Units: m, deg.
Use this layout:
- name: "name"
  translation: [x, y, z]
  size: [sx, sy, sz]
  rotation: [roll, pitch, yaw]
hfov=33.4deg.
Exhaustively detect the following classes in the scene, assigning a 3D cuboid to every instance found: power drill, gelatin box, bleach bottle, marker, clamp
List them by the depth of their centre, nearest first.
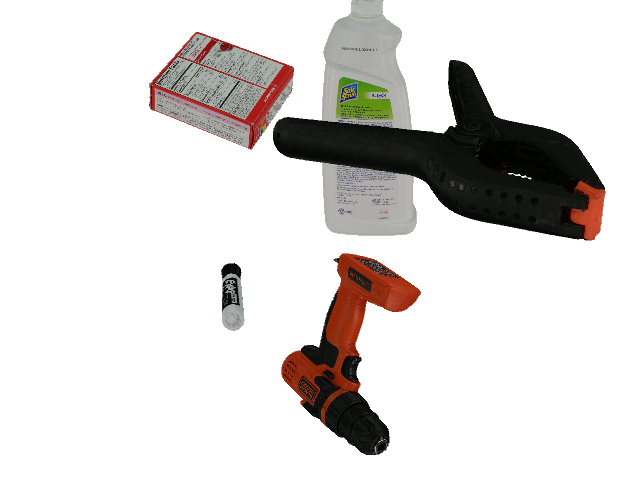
- name: "clamp"
  translation: [0.080, -0.052, 0.652]
  size: [0.164, 0.036, 0.210]
  rotation: [-19, 36, -24]
- name: "gelatin box"
  translation: [-0.075, -0.115, 0.814]
  size: [0.089, 0.073, 0.030]
  rotation: [22, -39, 11]
- name: "marker"
  translation: [-0.079, 0.048, 0.957]
  size: [0.020, 0.020, 0.121]
  rotation: [0, 19, -6]
- name: "bleach bottle"
  translation: [0.053, -0.128, 1.087]
  size: [0.102, 0.251, 0.068]
  rotation: [0, 30, 0]
- name: "power drill"
  translation: [0.041, 0.122, 1.189]
  size: [0.057, 0.188, 0.185]
  rotation: [13, 16, -41]
